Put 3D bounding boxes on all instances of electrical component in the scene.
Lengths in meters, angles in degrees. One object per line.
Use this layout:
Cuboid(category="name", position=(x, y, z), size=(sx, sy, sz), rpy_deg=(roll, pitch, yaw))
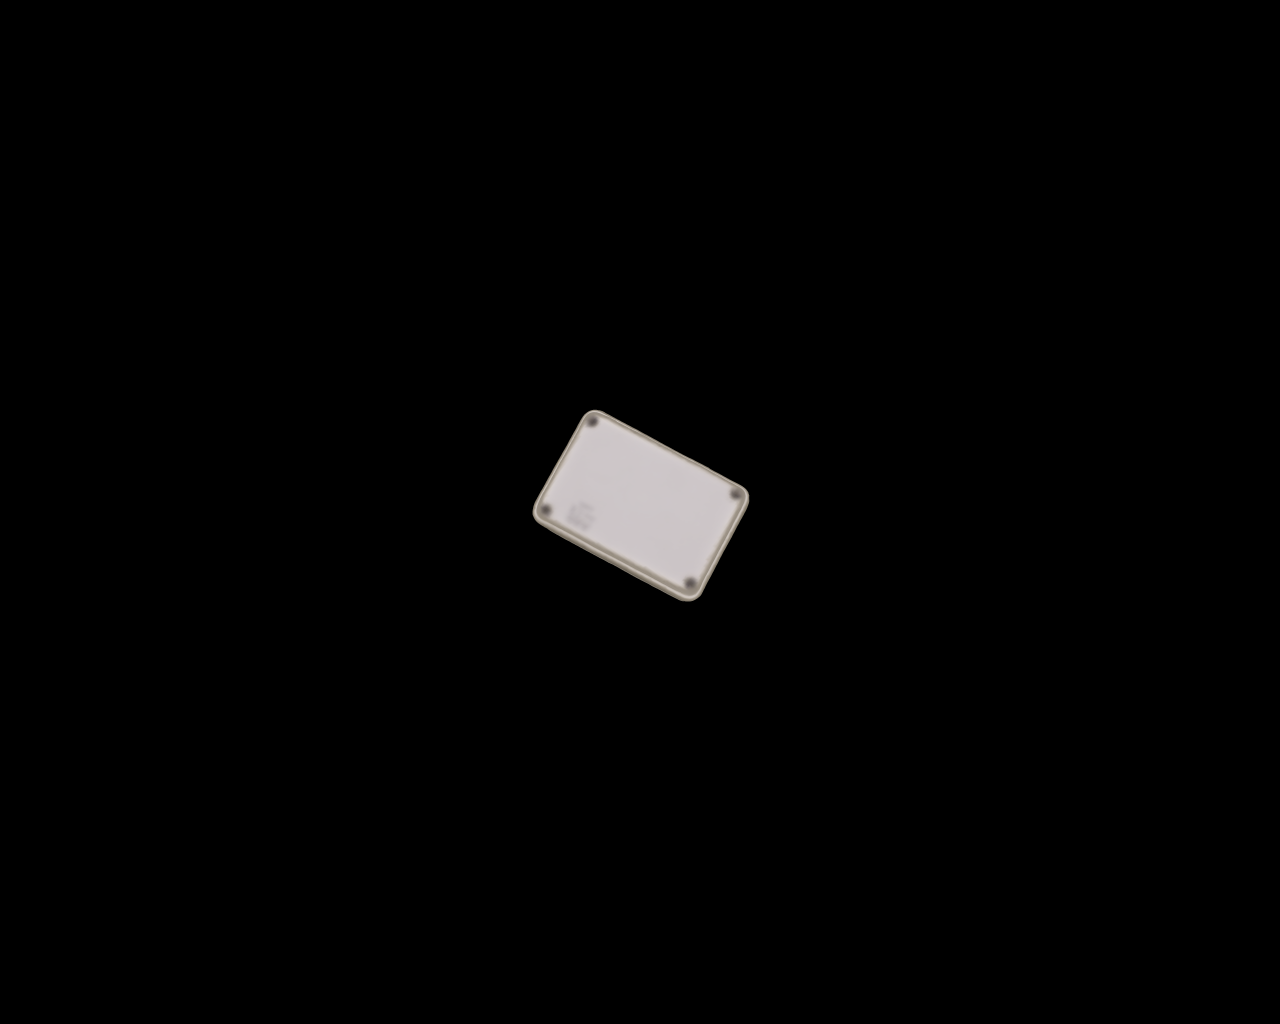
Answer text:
Cuboid(category="electrical component", position=(0.001, -0.003, 0.650), size=(0.113, 0.078, 0.057), rpy_deg=(28, -7, 4))
